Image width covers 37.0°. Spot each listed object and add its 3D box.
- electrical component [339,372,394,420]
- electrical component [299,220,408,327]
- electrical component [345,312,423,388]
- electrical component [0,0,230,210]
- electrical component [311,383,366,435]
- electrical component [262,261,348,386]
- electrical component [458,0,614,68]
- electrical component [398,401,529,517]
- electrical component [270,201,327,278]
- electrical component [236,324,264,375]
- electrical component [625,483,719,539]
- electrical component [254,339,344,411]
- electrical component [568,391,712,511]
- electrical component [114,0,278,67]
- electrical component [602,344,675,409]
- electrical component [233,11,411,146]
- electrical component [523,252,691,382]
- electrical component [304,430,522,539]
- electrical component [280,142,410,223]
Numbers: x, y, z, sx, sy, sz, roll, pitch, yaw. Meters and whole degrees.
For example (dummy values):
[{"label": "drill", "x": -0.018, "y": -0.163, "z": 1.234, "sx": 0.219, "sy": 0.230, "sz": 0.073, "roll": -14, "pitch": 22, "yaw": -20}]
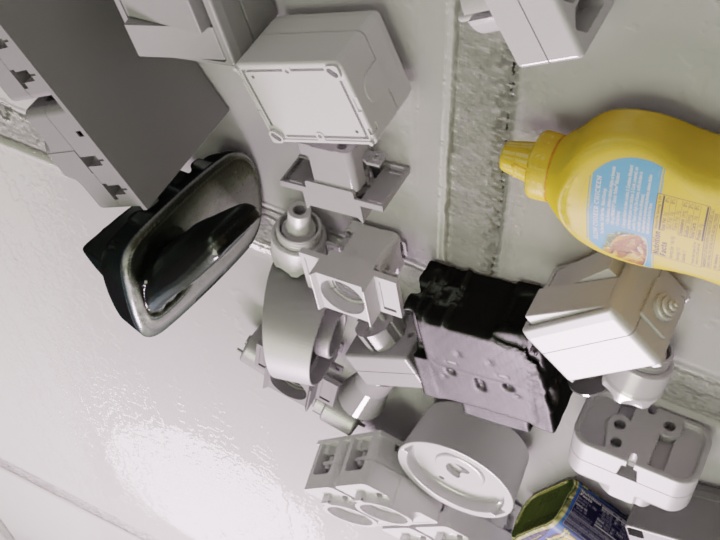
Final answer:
[{"label": "electrical component", "x": 0.011, "y": 0.099, "z": 0.947, "sx": 0.044, "sy": 0.044, "sz": 0.065, "roll": 32, "pitch": 144, "yaw": 1}, {"label": "electrical component", "x": 0.000, "y": 0.000, "z": 0.796, "sx": 0.081, "sy": 0.063, "sz": 0.042, "roll": 18, "pitch": 147, "yaw": 23}, {"label": "electrical component", "x": 0.021, "y": 0.052, "z": 0.865, "sx": 0.066, "sy": 0.047, "sz": 0.076, "roll": -2, "pitch": 136, "yaw": 41}, {"label": "electrical component", "x": -0.185, "y": -0.143, "z": 0.723, "sx": 0.060, "sy": 0.105, "sz": 0.186, "roll": 0, "pitch": 136, "yaw": 42}, {"label": "electrical component", "x": -0.028, "y": 0.123, "z": 1.013, "sx": 0.078, "sy": 0.040, "sz": 0.040, "roll": 28, "pitch": 148, "yaw": 8}, {"label": "electrical component", "x": -0.047, "y": 0.042, "z": 0.868, "sx": 0.064, "sy": 0.099, "sz": 0.099, "roll": 17, "pitch": 146, "yaw": 13}, {"label": "electrical component", "x": 0.077, "y": -0.142, "z": 0.548, "sx": 0.077, "sy": 0.047, "sz": 0.065, "roll": -1, "pitch": 136, "yaw": 42}, {"label": "electrical component", "x": 0.094, "y": 0.158, "z": 0.934, "sx": 0.108, "sy": 0.060, "sz": 0.108, "roll": 23, "pitch": 147, "yaw": 16}, {"label": "electrical component", "x": -0.047, "y": -0.027, "z": 0.821, "sx": 0.043, "sy": 0.043, "sz": 0.062, "roll": 25, "pitch": 146, "yaw": 13}, {"label": "electrical component", "x": -0.075, "y": 0.083, "z": 0.999, "sx": 0.078, "sy": 0.040, "sz": 0.040, "roll": 32, "pitch": 149, "yaw": 2}, {"label": "electrical component", "x": 0.280, "y": 0.224, "z": 0.865, "sx": 0.109, "sy": 0.056, "sz": 0.108, "roll": 10, "pitch": 143, "yaw": 34}, {"label": "electrical component", "x": -0.050, "y": 0.082, "z": 0.953, "sx": 0.081, "sy": 0.063, "sz": 0.042, "roll": 27, "pitch": 147, "yaw": 8}, {"label": "electrical component", "x": 0.209, "y": 0.138, "z": 0.811, "sx": 0.095, "sy": 0.053, "sz": 0.059, "roll": 21, "pitch": 147, "yaw": 19}, {"label": "electrical component", "x": -0.111, "y": -0.168, "z": 0.666, "sx": 0.096, "sy": 0.061, "sz": 0.061, "roll": 14, "pitch": 144, "yaw": 28}, {"label": "electrical component", "x": 0.193, "y": 0.060, "z": 0.731, "sx": 0.043, "sy": 0.043, "sz": 0.062, "roll": 24, "pitch": 128, "yaw": 14}, {"label": "electrical component", "x": -0.025, "y": -0.119, "z": 0.657, "sx": 0.096, "sy": 0.061, "sz": 0.061, "roll": 7, "pitch": 140, "yaw": 36}, {"label": "electrical component", "x": 0.160, "y": 0.025, "z": 0.691, "sx": 0.061, "sy": 0.061, "sz": 0.096, "roll": 44, "pitch": 147, "yaw": -18}, {"label": "electrical component", "x": 0.052, "y": 0.223, "z": 1.023, "sx": 0.186, "sy": 0.060, "sz": 0.105, "roll": 32, "pitch": 151, "yaw": -25}, {"label": "electrical component", "x": -0.012, "y": -0.073, "z": 0.729, "sx": 0.081, "sy": 0.042, "sz": 0.063, "roll": 15, "pitch": 141, "yaw": 25}]
